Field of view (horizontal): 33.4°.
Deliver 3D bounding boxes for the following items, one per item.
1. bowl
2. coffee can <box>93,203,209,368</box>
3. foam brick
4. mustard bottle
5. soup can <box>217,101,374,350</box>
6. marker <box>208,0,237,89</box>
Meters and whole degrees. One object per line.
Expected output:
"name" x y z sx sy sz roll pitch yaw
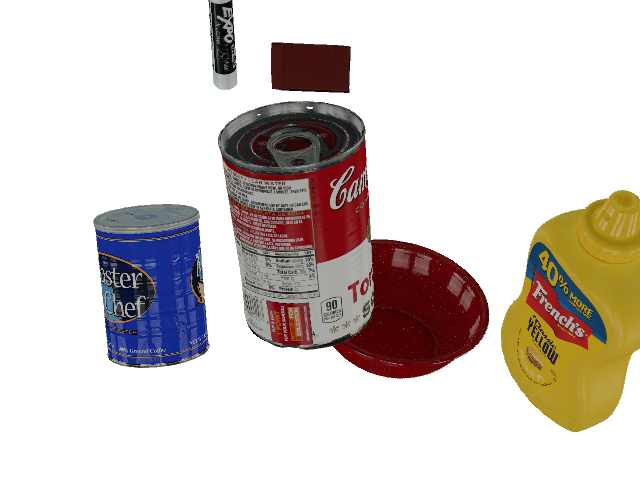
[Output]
"bowl" 0.064 0.070 0.943 0.162 0.055 0.162 5 39 -4
"coffee can" -0.166 0.043 1.056 0.103 0.140 0.103 -3 14 1
"foam brick" -0.011 -0.189 1.166 0.078 0.051 0.053 0 11 -16
"mustard bottle" 0.168 0.037 0.678 0.058 0.096 0.192 -19 -35 -18
"soup can" -0.010 -0.006 0.514 0.068 0.102 0.068 -4 32 2
"marker" -0.074 -0.166 0.797 0.020 0.020 0.121 0 -44 -1
